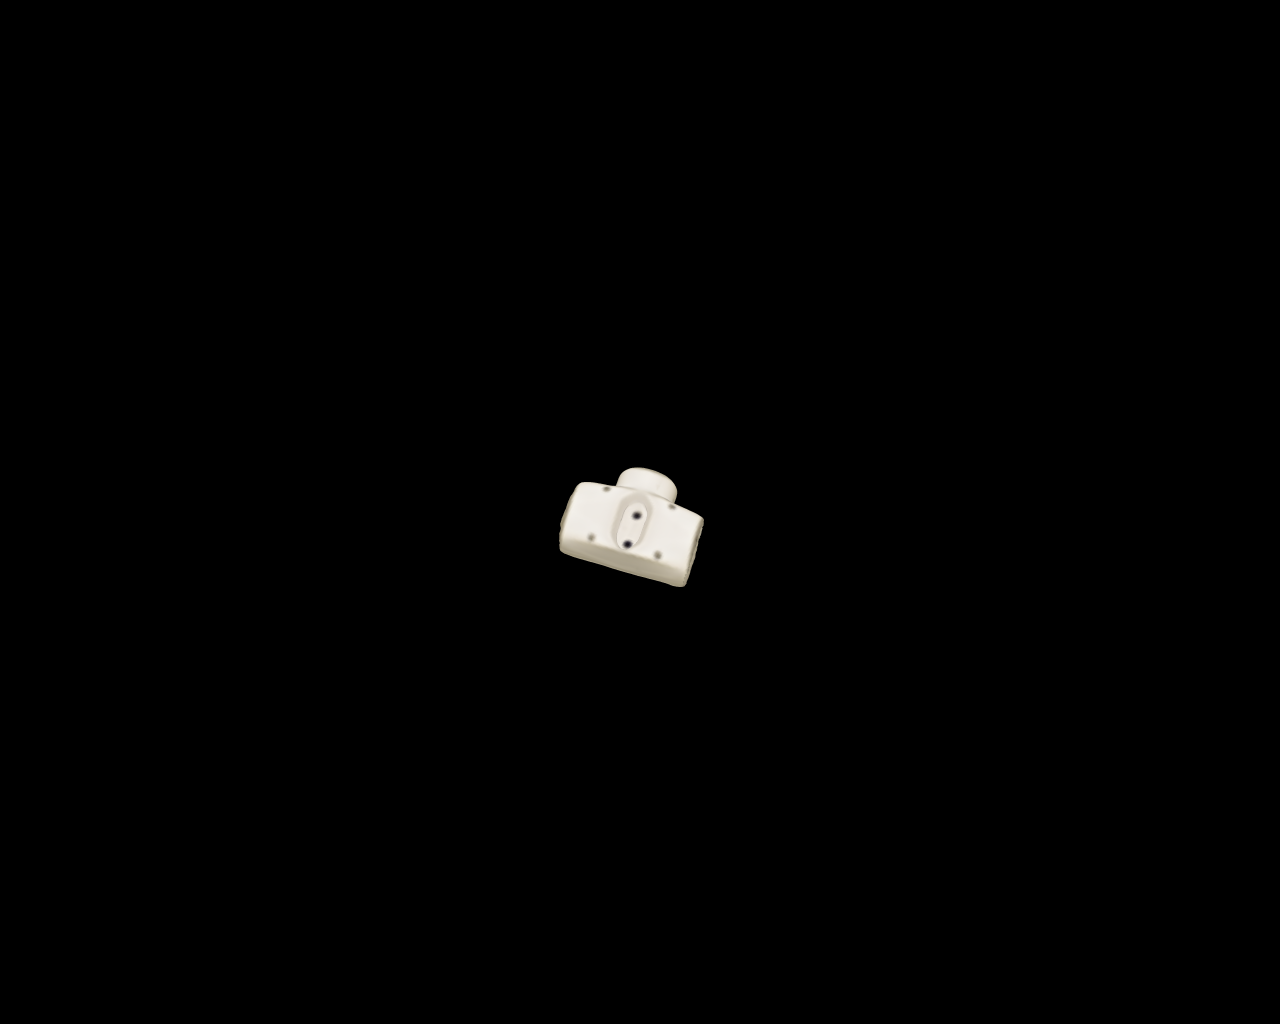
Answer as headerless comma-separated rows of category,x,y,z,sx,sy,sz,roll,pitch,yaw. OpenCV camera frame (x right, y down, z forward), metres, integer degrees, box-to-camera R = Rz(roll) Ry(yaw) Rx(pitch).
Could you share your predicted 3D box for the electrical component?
electrical component,0.001,-0.003,0.650,0.077,0.079,0.043,17,-22,7
